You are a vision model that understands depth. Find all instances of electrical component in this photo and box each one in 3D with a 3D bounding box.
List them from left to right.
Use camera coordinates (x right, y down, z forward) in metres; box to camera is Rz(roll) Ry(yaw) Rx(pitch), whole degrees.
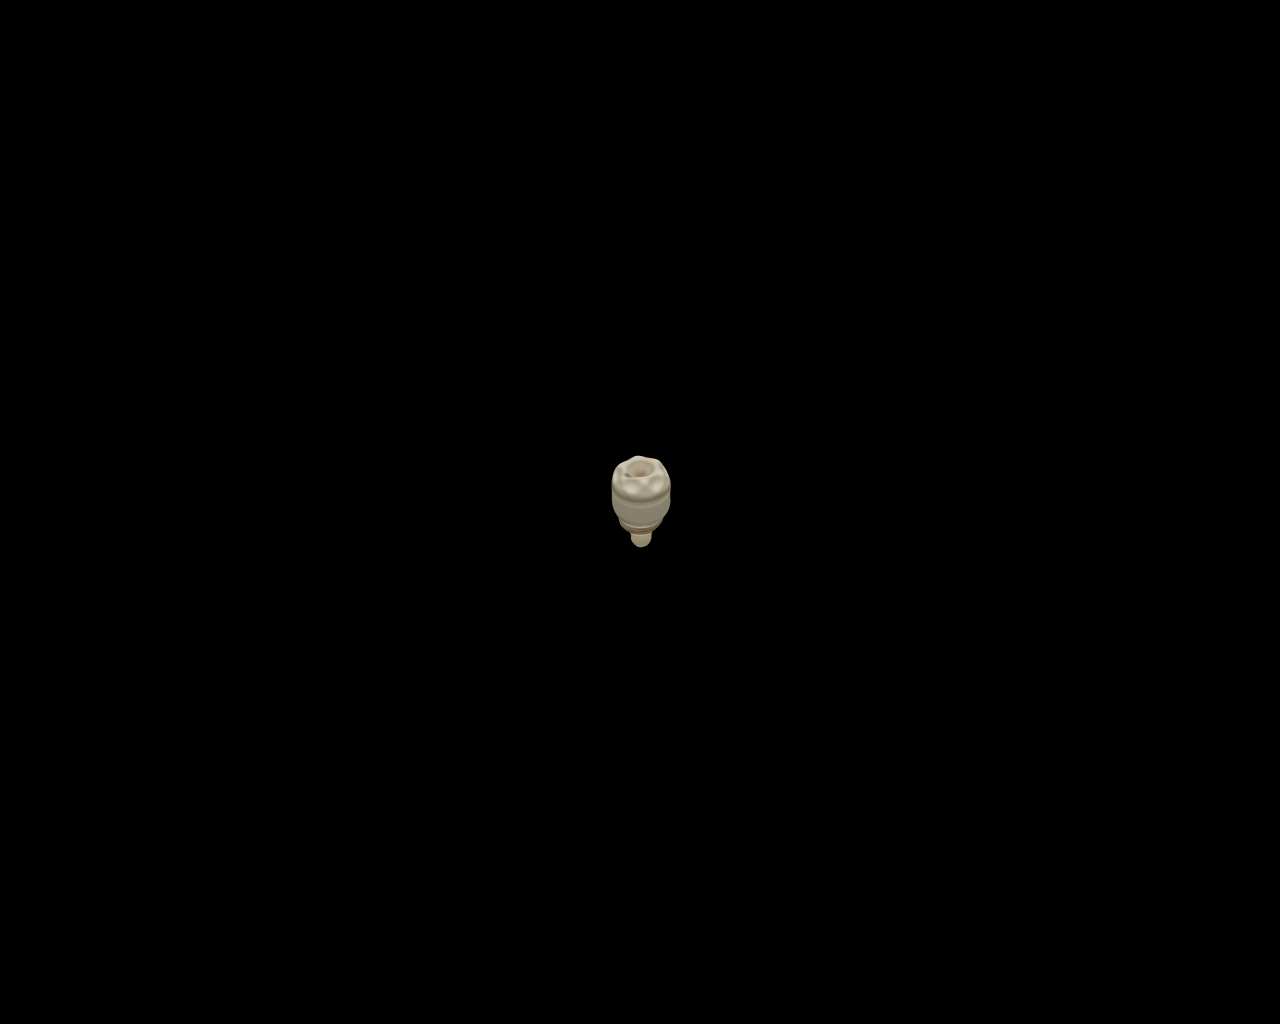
[{"bbox_3d":[0.001,-0.003,0.650,0.035,0.061,0.035,0,39,0],"label":"electrical component"}]
